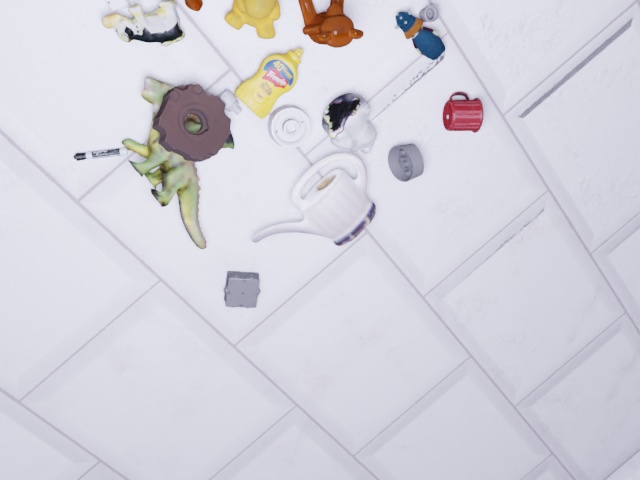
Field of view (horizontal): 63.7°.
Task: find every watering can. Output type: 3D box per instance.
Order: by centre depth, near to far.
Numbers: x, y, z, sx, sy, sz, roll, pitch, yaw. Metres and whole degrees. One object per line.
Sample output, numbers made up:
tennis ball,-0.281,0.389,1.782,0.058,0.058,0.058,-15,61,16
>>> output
watering can,0.004,-0.068,1.353,0.347,0.105,0.222,-45,111,2

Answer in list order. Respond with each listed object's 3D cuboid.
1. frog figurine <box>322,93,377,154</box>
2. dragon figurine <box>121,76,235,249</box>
frog figurine,0.085,-0.296,1.326,0.158,0.124,0.137,22,94,-55
dragon figurine,-0.315,-0.200,1.247,0.244,0.123,0.405,-37,112,-9
